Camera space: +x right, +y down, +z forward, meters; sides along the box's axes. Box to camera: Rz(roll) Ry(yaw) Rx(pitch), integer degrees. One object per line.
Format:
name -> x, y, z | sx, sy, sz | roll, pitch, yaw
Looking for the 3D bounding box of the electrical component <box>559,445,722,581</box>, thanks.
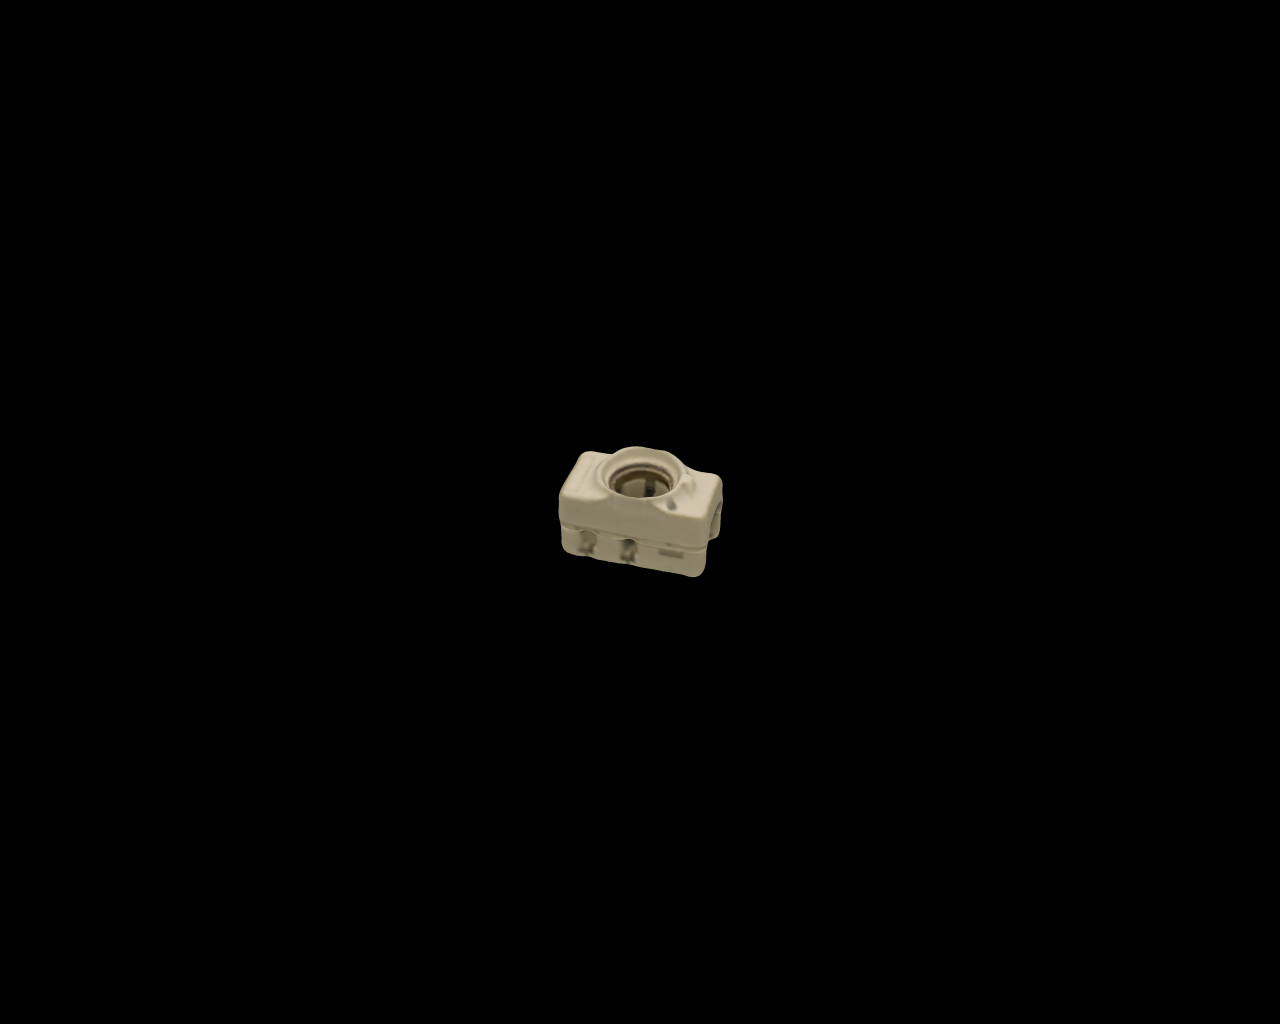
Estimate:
electrical component -> 0.001, -0.003, 0.650 | 0.089, 0.055, 0.050 | 11, 40, 13
